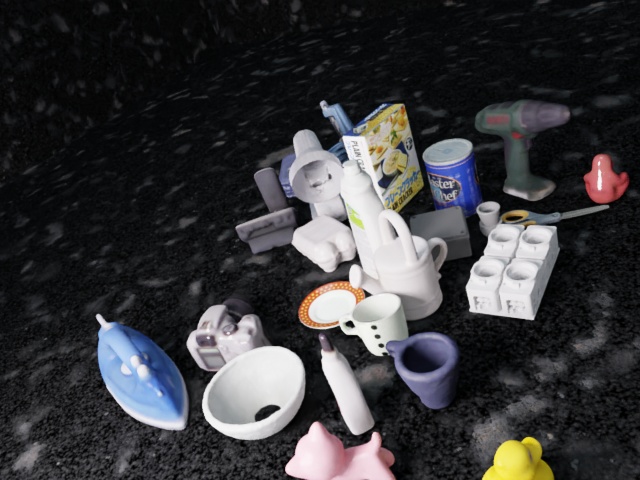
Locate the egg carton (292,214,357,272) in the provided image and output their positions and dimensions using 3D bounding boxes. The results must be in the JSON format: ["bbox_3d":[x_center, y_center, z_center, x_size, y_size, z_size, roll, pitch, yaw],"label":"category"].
[{"bbox_3d":[0.011,0.004,1.225,0.107,0.069,0.149,-32,33,-18],"label":"egg carton"}]

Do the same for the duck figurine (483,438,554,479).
[{"bbox_3d":[0.222,0.273,0.662,0.105,0.086,0.077,-34,33,-21],"label":"duck figurine"}]

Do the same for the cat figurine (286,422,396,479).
[{"bbox_3d":[0.025,0.279,0.736,0.127,0.118,0.067,-16,31,7],"label":"cat figurine"}]

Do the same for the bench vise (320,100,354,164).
[{"bbox_3d":[0.089,-0.254,1.441,0.206,0.220,0.121,-3,35,27],"label":"bench vise"}]

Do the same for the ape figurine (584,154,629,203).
[{"bbox_3d":[0.543,-0.123,1.094,0.076,0.092,0.077,-38,35,-27],"label":"ape figurine"}]

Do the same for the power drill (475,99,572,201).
[{"bbox_3d":[0.417,-0.190,1.160,0.076,0.209,0.228,-32,33,-19],"label":"power drill"}]

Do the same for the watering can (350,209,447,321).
[{"bbox_3d":[0.136,0.039,0.976,0.173,0.194,0.100,-39,35,-28],"label":"watering can"}]

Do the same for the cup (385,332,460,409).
[{"bbox_3d":[0.150,0.192,0.824,0.117,0.095,0.092,12,43,42],"label":"cup"}]

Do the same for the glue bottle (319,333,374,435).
[{"bbox_3d":[0.029,0.195,0.812,0.037,0.173,0.078,-26,31,-10],"label":"glue bottle"}]

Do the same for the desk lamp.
[{"bbox_3d":[-0.003,-0.136,1.313,0.118,0.214,0.203,-19,31,2],"label":"desk lamp"}]

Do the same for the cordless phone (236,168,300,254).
[{"bbox_3d":[-0.135,-0.074,1.320,0.147,0.185,0.094,-20,31,0],"label":"cordless phone"}]

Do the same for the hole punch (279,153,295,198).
[{"bbox_3d":[-0.053,-0.175,1.526,0.108,0.091,0.101,-6,34,22],"label":"hole punch"}]

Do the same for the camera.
[{"bbox_3d":[-0.157,0.158,1.050,0.142,0.101,0.137,-7,33,22],"label":"camera"}]

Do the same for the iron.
[{"bbox_3d":[-0.320,0.222,1.005,0.119,0.142,0.257,-37,34,-25],"label":"iron"}]

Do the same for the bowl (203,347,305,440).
[{"bbox_3d":[-0.092,0.250,0.893,0.167,0.075,0.167,-15,31,9],"label":"bowl"}]
